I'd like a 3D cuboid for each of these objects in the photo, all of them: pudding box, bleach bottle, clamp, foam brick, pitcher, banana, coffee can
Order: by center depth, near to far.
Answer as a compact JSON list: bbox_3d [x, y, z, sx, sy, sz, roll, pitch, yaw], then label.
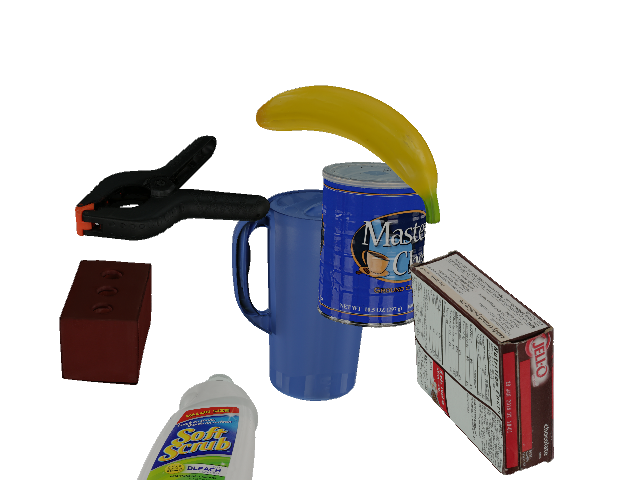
[{"bbox_3d":[0.094,0.069,0.631,0.039,0.090,0.114,-15,27,-19],"label":"pudding box"},{"bbox_3d":[-0.147,0.055,0.739,0.053,0.051,0.078,4,29,-4],"label":"foam brick"},{"bbox_3d":[0.023,-0.086,0.851,0.198,0.070,0.037,33,21,32],"label":"banana"},{"bbox_3d":[-0.110,0.193,0.941,0.102,0.068,0.251,-1,23,1],"label":"bleach bottle"},{"bbox_3d":[-0.144,-0.047,0.975,0.171,0.039,0.120,-10,38,-22],"label":"clamp"},{"bbox_3d":[0.050,0.001,1.032,0.103,0.140,0.103,2,14,-1],"label":"coffee can"},{"bbox_3d":[-0.015,0.066,1.291,0.149,0.243,0.144,12,19,26],"label":"pitcher"}]
